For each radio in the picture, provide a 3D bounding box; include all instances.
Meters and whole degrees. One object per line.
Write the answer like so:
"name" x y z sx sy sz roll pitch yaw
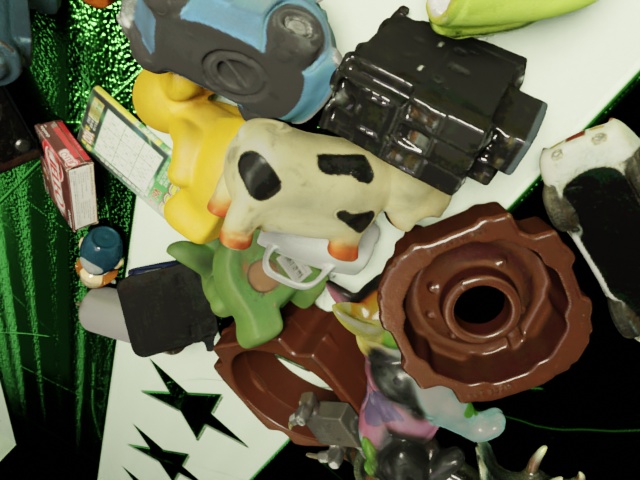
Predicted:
"radio" -0.416 -0.188 0.616 0.131 0.073 0.229 30 145 44

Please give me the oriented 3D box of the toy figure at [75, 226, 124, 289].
"toy figure" -0.332 0.033 0.801 0.064 0.058 0.154 54 141 11

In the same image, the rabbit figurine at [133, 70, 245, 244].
"rabbit figurine" -0.116 -0.105 0.499 0.173 0.122 0.162 47 147 17

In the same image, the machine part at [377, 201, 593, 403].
"machine part" 0.138 0.055 0.467 0.179 0.056 0.179 2 110 6

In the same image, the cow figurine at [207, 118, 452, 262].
"cow figurine" 0.020 -0.050 0.431 0.195 0.086 0.127 7 123 -24

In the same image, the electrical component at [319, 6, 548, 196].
"electrical component" 0.084 -0.096 0.373 0.134 0.115 0.058 28 141 9

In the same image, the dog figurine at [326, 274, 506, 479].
"dog figurine" 0.071 0.141 0.569 0.219 0.108 0.191 43 100 -11

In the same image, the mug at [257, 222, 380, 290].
"mug" -0.001 -0.002 0.522 0.107 0.109 0.080 24 150 -2

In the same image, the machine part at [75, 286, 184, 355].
"machine part" -0.283 0.122 0.828 0.243 0.079 0.079 10 132 25

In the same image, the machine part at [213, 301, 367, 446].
"machine part" -0.023 0.174 0.703 0.201 0.087 0.201 -18 117 42

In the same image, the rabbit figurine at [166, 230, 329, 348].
"rabbit figurine" -0.102 0.046 0.623 0.159 0.121 0.170 46 152 -10

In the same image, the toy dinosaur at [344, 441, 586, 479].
"toy dinosaur" 0.130 0.312 0.711 0.405 0.131 0.192 8 119 33

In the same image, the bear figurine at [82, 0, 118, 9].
"bear figurine" -0.184 -0.282 0.376 0.196 0.132 0.120 38 134 -11

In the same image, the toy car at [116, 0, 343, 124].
"toy car" -0.059 -0.162 0.399 0.161 0.103 0.109 21 153 -13

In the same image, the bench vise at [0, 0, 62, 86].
"bench vise" -0.336 -0.226 0.434 0.129 0.240 0.223 -37 61 53

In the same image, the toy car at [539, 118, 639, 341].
"toy car" 0.238 0.003 0.407 0.073 0.056 0.201 -25 113 37

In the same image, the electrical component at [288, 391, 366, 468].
"electrical component" 0.010 0.224 0.630 0.078 0.045 0.102 -3 125 38

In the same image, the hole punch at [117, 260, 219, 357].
"hole punch" -0.200 0.084 0.719 0.092 0.116 0.142 -170 69 -75
